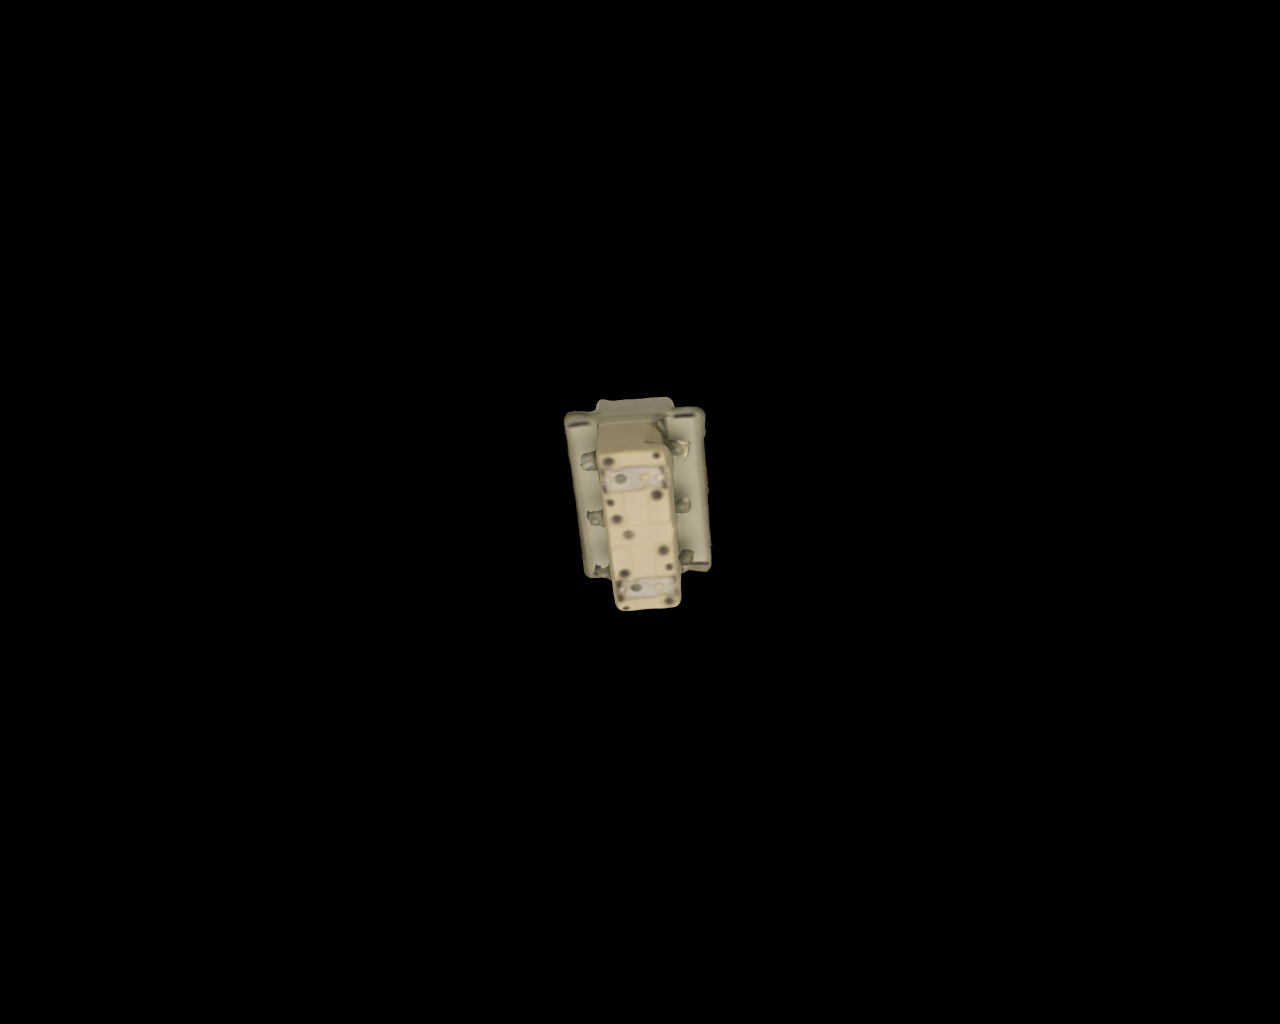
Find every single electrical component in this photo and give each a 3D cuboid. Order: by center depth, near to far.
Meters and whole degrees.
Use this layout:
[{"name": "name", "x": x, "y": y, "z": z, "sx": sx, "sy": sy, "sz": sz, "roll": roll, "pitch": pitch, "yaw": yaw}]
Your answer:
[{"name": "electrical component", "x": 0.001, "y": -0.003, "z": 0.650, "sx": 0.079, "sy": 0.121, "sz": 0.063, "roll": -3, "pitch": 36, "yaw": 2}]
